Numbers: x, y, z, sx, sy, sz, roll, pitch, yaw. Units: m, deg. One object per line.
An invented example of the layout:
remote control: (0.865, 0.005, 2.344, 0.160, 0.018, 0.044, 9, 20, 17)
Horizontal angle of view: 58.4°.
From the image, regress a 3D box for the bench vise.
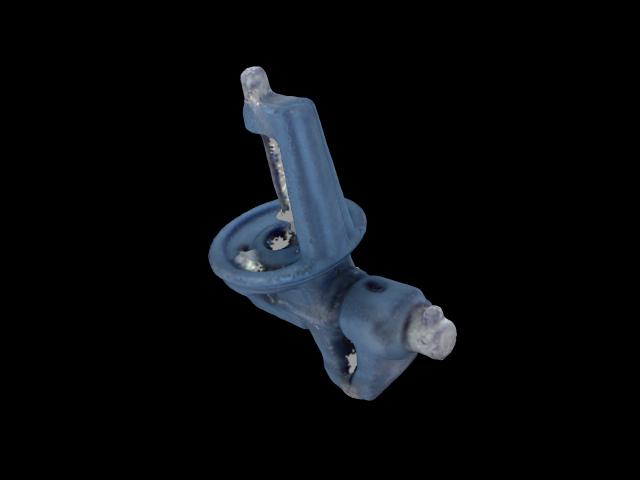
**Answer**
bench vise: (0.009, -0.006, 0.408, 0.207, 0.220, 0.122, 16, 45, 18)
